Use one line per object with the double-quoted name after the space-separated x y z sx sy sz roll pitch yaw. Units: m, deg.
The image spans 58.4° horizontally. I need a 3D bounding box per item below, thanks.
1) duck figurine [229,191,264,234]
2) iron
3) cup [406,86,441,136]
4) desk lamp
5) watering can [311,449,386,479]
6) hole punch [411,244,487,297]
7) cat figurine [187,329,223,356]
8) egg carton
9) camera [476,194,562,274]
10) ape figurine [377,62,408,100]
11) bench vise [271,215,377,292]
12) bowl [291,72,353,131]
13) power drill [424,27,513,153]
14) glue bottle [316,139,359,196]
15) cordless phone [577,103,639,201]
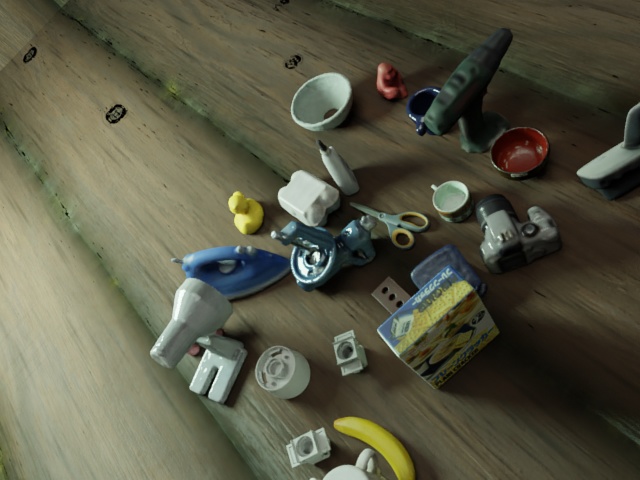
-0.187 -0.071 1.389 0.077 0.086 0.104 -23 55 16 "duck figurine"
-0.199 0.052 1.291 0.257 0.142 0.118 -14 58 21 "iron"
0.243 -0.264 1.260 0.091 0.095 0.118 5 66 30 "cup"
-0.243 0.207 1.181 0.117 0.214 0.203 11 69 33 "desk lamp"
0.046 0.423 0.915 0.100 0.195 0.173 -9 60 24 "watering can"
0.241 0.078 1.071 0.108 0.091 0.101 -37 52 5 "hole punch"
-0.280 0.188 1.272 0.128 0.118 0.067 -35 52 7 "cat figurine"
-0.027 -0.096 1.327 0.149 0.070 0.107 34 82 37 "egg carton"
0.353 -0.029 1.064 0.143 0.101 0.136 -24 55 15 "camera"
0.166 -0.386 1.373 0.075 0.092 0.078 10 69 32 "ape figurine"
0.004 -0.002 1.162 0.207 0.220 0.121 -47 52 -2 "bench vise"
0.016 -0.332 1.434 0.167 0.075 0.167 -13 58 22 "bowl"
0.316 -0.282 1.158 0.230 0.209 0.075 -45 52 -1 "power drill"
0.033 -0.171 1.271 0.037 0.174 0.078 -27 54 13 "glue bottle"
0.524 -0.167 0.996 0.147 0.186 0.094 -35 52 7 "cordless phone"
